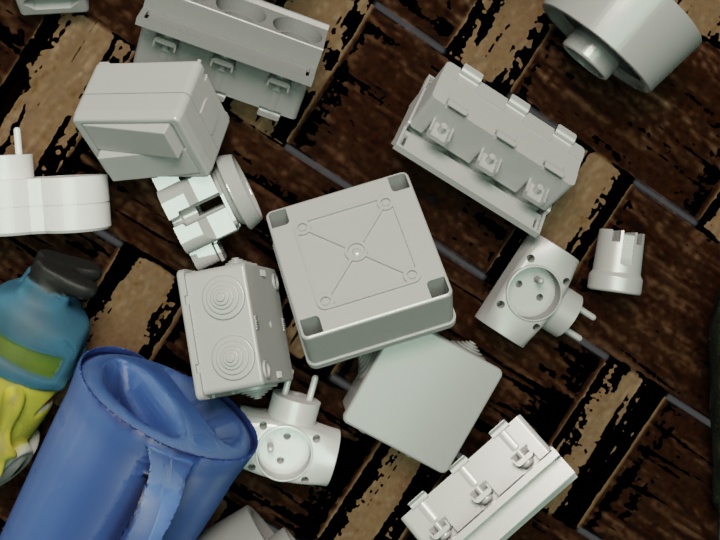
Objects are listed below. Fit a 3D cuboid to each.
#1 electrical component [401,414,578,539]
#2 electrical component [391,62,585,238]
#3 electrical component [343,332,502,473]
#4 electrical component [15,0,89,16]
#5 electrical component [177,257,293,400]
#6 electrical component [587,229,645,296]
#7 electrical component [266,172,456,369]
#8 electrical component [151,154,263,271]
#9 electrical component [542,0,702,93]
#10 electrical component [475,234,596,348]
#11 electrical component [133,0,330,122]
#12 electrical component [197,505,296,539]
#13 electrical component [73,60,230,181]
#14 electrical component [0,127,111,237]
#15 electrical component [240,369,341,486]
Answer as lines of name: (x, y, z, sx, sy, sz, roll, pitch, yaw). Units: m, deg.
electrical component: (0.095, 0.169, 0.806, 0.121, 0.078, 0.063, -41, 70, 1)
electrical component: (0.094, -0.090, 0.770, 0.121, 0.063, 0.078, 31, 53, -9)
electrical component: (0.043, 0.088, 0.801, 0.100, 0.048, 0.099, 29, 93, -8)
electrical component: (-0.214, -0.225, 0.733, 0.047, 0.065, 0.076, -4, 69, -5)
electrical component: (-0.084, 0.041, 0.751, 0.048, 0.100, 0.099, -11, 85, 10)
electrical component: (0.194, -0.006, 0.810, 0.040, 0.040, 0.046, 8, 90, -7)
electrical component: (0.000, 0.000, 0.757, 0.109, 0.056, 0.108, -17, 61, -3)
electrical component: (-0.106, -0.047, 0.766, 0.057, 0.058, 0.078, -25, 98, 1)
electrical component: (0.177, -0.169, 0.756, 0.108, 0.108, 0.060, 39, 98, -9)
electrical component: (0.140, 0.024, 0.805, 0.079, 0.044, 0.077, 32, 93, -9)
electrical component: (-0.090, -0.155, 0.747, 0.121, 0.078, 0.063, 19, 124, -8)
electrical component: (-0.068, 0.221, 0.780, 0.060, 0.108, 0.108, -36, 99, -6)
electrical component: (-0.148, -0.099, 0.732, 0.096, 0.061, 0.061, 2, 56, 18)
electrical component: (-0.247, -0.062, 0.752, 0.138, 0.052, 0.073, -3, 98, -5)
electrical component: (-0.052, 0.113, 0.797, 0.077, 0.044, 0.079, 15, 95, -7)
